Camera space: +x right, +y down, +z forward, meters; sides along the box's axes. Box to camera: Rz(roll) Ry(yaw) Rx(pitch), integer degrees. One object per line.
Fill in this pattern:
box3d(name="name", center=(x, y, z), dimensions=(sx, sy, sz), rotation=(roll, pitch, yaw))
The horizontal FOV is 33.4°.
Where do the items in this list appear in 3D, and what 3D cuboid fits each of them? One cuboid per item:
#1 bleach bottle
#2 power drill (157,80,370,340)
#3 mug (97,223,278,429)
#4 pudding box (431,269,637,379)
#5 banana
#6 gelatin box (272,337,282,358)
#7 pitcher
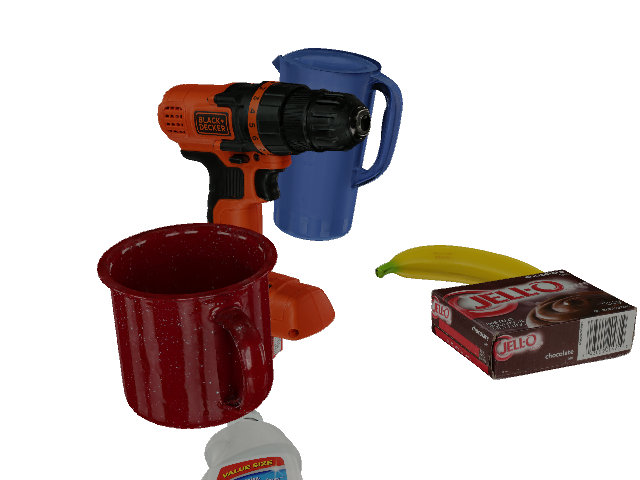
box3d(name="bleach bottle", center=(-0.058, 0.211, 0.784), dimensions=(0.102, 0.068, 0.251), rotation=(-5, 29, -4))
box3d(name="power drill", center=(-0.036, -0.025, 0.786), dimensions=(0.185, 0.188, 0.057), rotation=(9, 21, 39))
box3d(name="mug", center=(-0.060, 0.049, 0.557), dimensions=(0.093, 0.081, 0.117), rotation=(-17, 28, -31))
box3d(name="pudding box", center=(0.146, 0.056, 0.740), dimensions=(0.113, 0.039, 0.090), rotation=(-6, 19, -20))
box3d(name="banana", center=(0.158, 0.036, 1.100), dimensions=(0.198, 0.037, 0.069), rotation=(7, 37, 10))
box3d(name="gelatin box", center=(-0.080, 0.068, 1.003), dimensions=(0.089, 0.073, 0.030), rotation=(8, 18, 18))
box3d(name="pitcher", center=(0.010, -0.125, 1.412), dimensions=(0.144, 0.243, 0.149), rotation=(-2, 23, -18))
